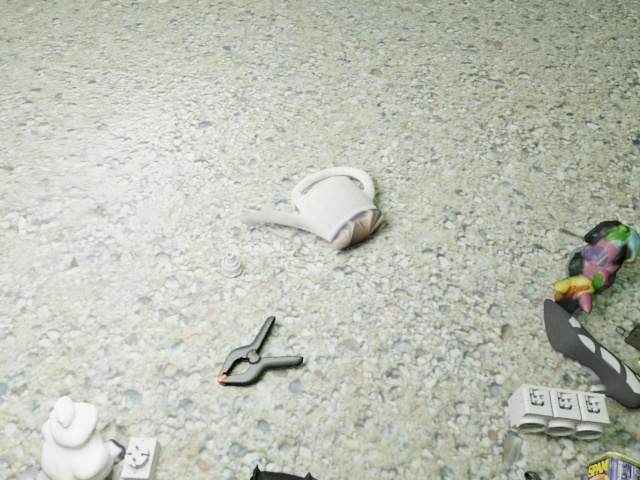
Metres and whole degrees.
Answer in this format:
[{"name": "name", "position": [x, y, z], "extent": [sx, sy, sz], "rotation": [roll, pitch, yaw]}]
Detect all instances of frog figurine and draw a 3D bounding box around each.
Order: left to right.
[{"name": "frog figurine", "position": [-0.413, 0.342, 0.862], "extent": [0.139, 0.155, 0.124], "rotation": [38, 61, 24]}]

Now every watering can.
[{"name": "watering can", "position": [0.004, -0.062, 1.235], "extent": [0.351, 0.101, 0.228], "rotation": [-29, 59, -23]}]
